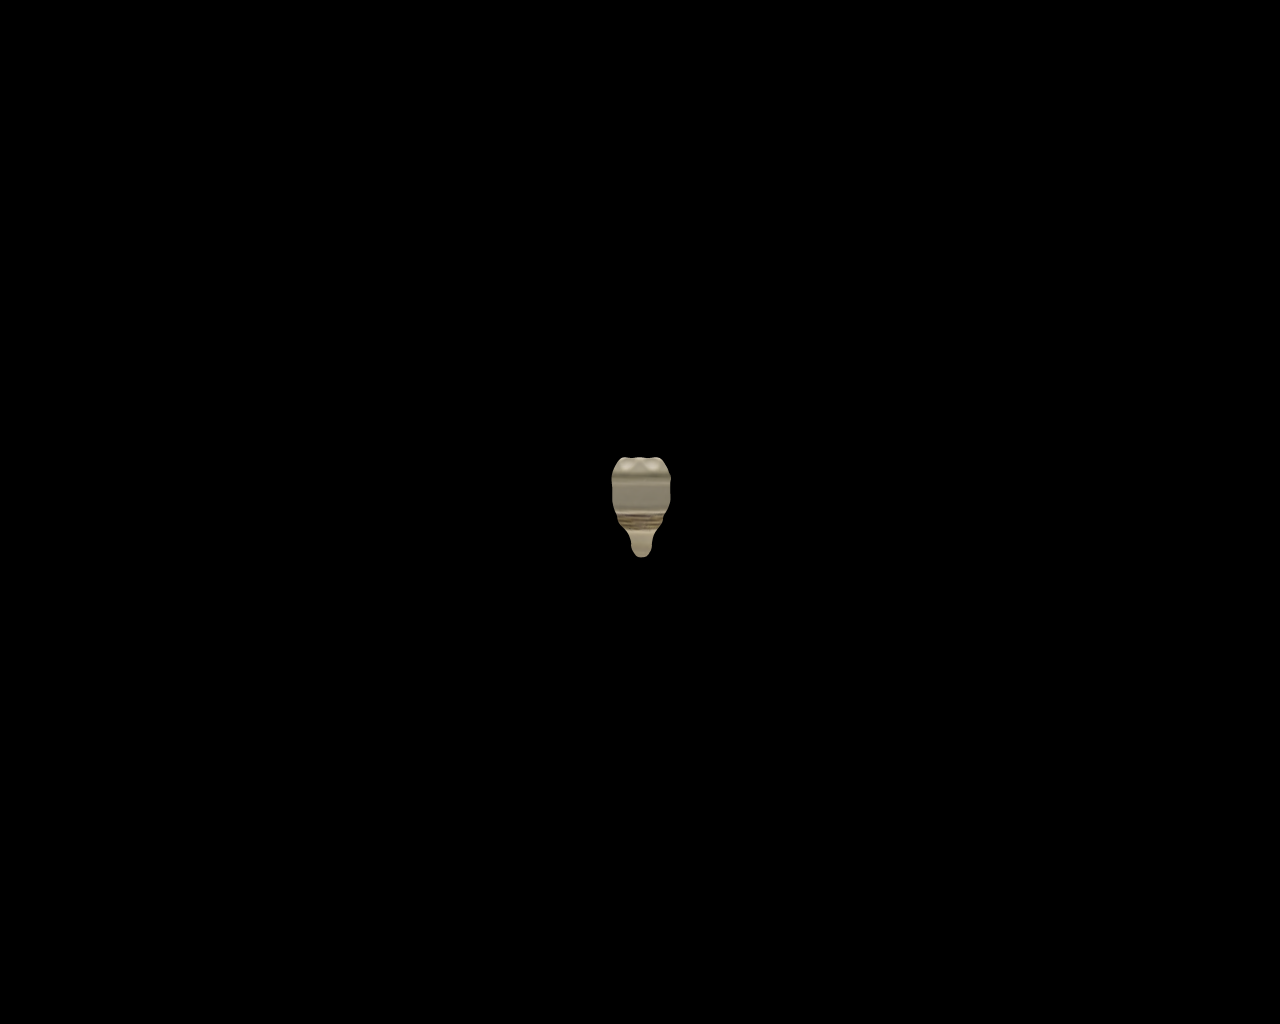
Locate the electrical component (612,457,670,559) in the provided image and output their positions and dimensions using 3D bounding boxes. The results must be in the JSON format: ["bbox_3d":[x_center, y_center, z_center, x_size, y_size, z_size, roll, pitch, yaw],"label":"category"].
[{"bbox_3d":[0.001,-0.003,0.650,0.035,0.061,0.035,0,2,0],"label":"electrical component"}]
